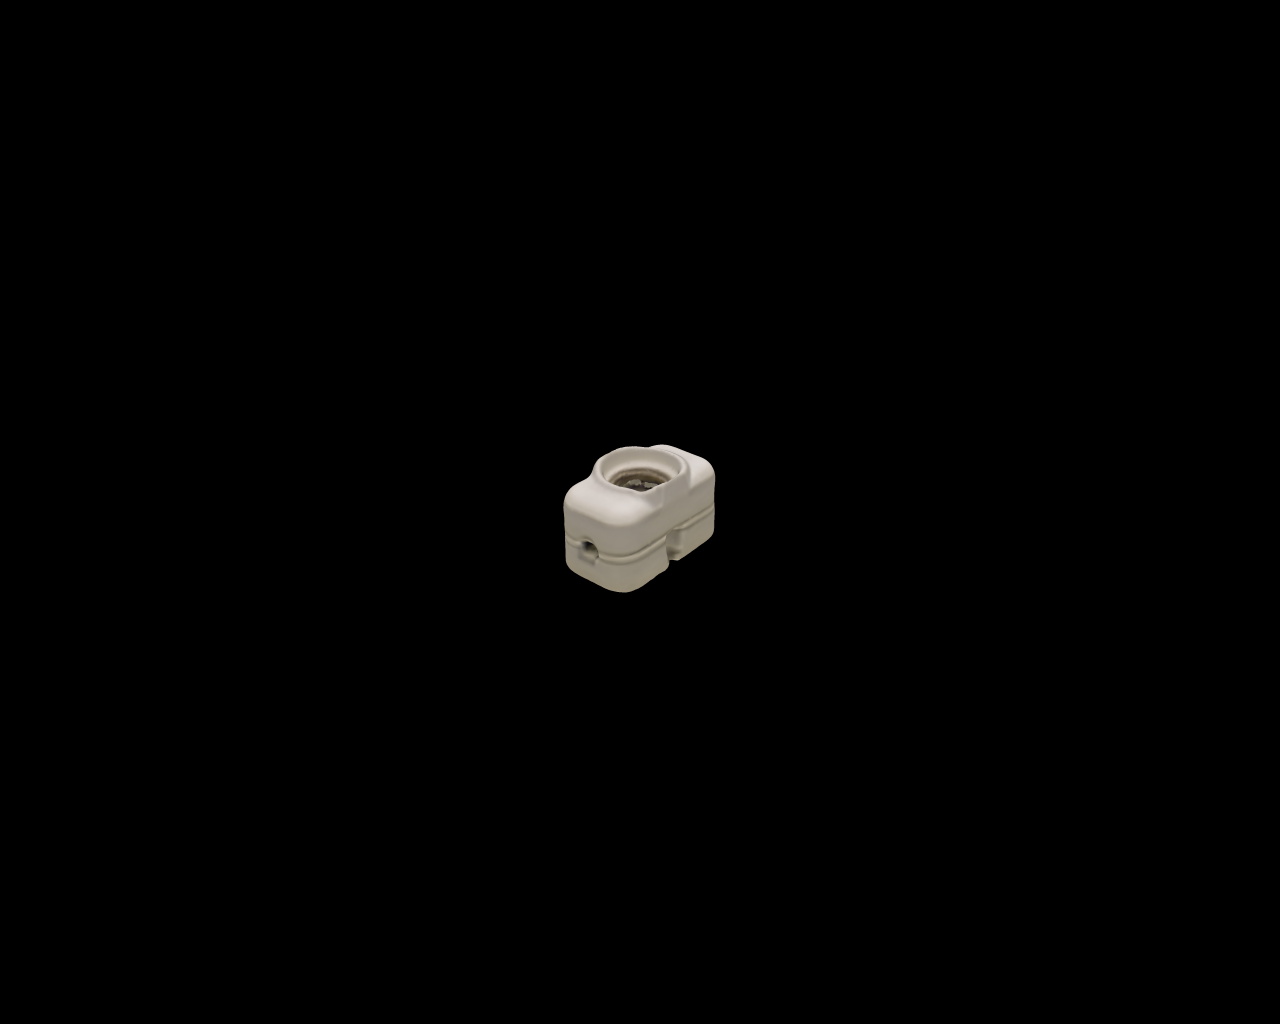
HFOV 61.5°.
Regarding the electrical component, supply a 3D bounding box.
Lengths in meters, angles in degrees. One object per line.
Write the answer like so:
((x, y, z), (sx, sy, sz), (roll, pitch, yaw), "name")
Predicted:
((0.001, -0.003, 0.650), (0.054, 0.059, 0.095), (24, 39, 34), "electrical component")
